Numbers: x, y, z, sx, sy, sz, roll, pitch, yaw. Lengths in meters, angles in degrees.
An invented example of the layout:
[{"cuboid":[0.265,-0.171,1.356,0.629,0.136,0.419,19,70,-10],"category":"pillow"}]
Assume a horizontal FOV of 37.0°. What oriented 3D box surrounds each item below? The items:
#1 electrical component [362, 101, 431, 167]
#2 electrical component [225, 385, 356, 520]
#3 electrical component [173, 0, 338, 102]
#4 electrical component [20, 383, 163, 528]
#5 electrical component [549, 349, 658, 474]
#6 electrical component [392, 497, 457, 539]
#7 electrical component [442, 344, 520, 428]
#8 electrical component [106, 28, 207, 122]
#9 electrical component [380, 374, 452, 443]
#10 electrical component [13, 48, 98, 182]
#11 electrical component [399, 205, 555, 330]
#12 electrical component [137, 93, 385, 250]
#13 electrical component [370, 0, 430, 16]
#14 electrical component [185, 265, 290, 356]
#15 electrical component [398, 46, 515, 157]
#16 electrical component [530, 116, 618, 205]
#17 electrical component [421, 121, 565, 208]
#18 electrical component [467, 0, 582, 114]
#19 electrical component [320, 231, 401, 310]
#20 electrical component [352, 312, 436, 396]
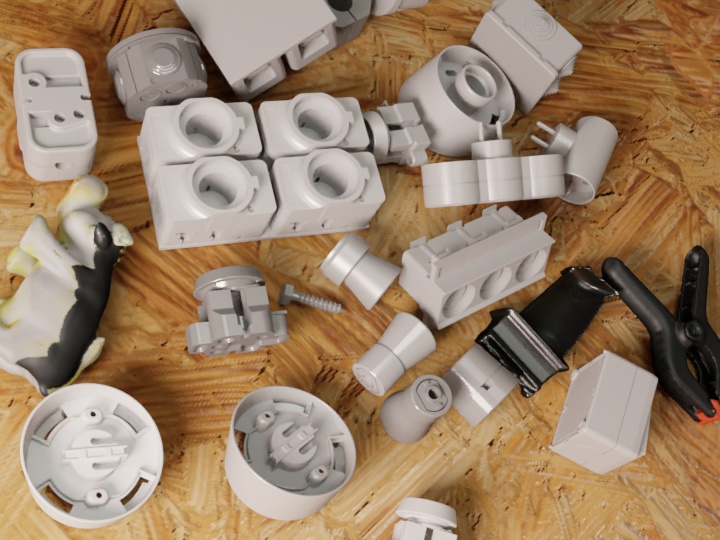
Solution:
[{"cuboid":[0.025,-0.120,0.968,0.055,0.048,0.066,-12,70,-32],"category":"electrical component"},{"cuboid":[-0.053,0.136,0.805,0.099,0.064,0.099,10,51,-13],"category":"electrical component"},{"cuboid":[-0.112,-0.253,0.949,0.105,0.060,0.186,-33,79,-3],"category":"electrical component"},{"cuboid":[-0.190,0.133,0.762,0.099,0.064,0.099,8,64,-16],"category":"electrical component"},{"cuboid":[0.212,0.117,0.913,0.061,0.061,0.096,28,60,-6],"category":"electrical component"},{"cuboid":[0.048,0.207,0.823,0.066,0.048,0.055,19,69,-11],"category":"electrical component"},{"cuboid":[0.096,0.094,0.888,0.047,0.055,0.055,45,60,9],"category":"electrical component"},{"cuboid":[-0.168,-0.163,0.900,0.080,0.080,0.051,-12,75,-24],"category":"electrical component"},{"cuboid":[0.047,0.108,0.857,0.044,0.065,0.044,8,64,-16],"category":"electrical component"},{"cuboid":[-0.246,-0.122,0.864,0.054,0.059,0.095,-7,69,-22],"category":"electrical component"},{"cuboid":[0.098,-0.006,0.925,0.121,0.078,0.063,-24,52,-28],"category":"electrical component"},{"cuboid":[-0.082,-0.086,0.904,0.186,0.060,0.105,-7,69,-22],"category":"electrical component"},{"cuboid":[0.032,-0.286,1.028,0.051,0.080,0.080,-14,72,-30],"category":"electrical component"},{"cuboid":[-0.099,0.032,0.846,0.078,0.058,0.057,-5,71,-21],"category":"electrical component"},{"cuboid":[0.094,-0.160,1.014,0.099,0.064,0.099,17,56,-26],"category":"electrical component"},{"cuboid":[0.200,-0.114,1.027,0.079,0.043,0.077,30,60,-4],"category":"electrical component"},{"cuboid":[0.120,-0.098,0.972,0.138,0.052,0.073,-6,93,-22],"category":"electrical component"},{"cuboid":[0.155,-0.209,1.026,0.100,0.099,0.048,44,73,4],"category":"electrical component"},{"cuboid":[0.000,0.000,0.903,0.055,0.045,0.045,38,60,1],"category":"electrical component"},{"cuboid":[0.026,0.071,0.881,0.044,0.044,0.065,45,65,5],"category":"electrical component"}]
